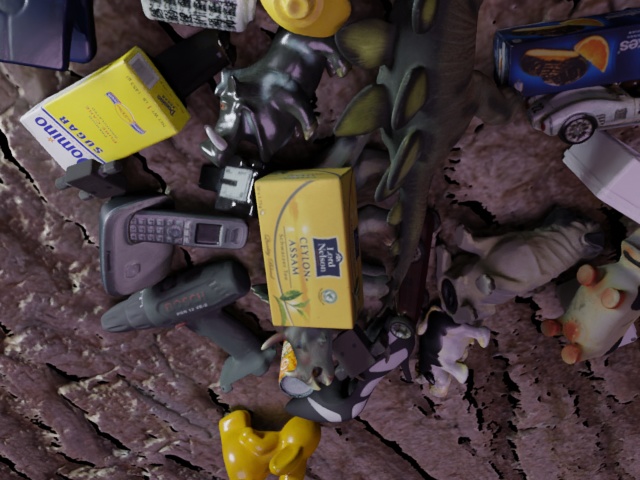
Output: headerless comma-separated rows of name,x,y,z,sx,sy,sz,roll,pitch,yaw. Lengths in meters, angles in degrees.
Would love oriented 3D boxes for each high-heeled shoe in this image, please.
high-heeled shoe,0.037,0.203,0.850,0.249,0.086,0.145,-21,120,9

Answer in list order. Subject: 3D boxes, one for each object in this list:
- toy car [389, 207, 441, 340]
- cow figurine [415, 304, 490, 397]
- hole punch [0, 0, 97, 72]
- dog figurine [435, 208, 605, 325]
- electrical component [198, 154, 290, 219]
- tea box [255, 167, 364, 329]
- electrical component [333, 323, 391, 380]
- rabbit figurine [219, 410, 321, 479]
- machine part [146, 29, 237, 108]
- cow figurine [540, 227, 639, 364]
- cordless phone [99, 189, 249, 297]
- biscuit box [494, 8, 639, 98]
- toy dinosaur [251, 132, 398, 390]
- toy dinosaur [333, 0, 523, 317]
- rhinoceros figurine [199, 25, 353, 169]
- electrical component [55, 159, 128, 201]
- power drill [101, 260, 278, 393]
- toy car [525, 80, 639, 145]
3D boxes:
toy car,0.124,0.048,0.733,0.053,0.089,0.201,13,129,17
cow figurine,0.186,0.175,0.834,0.098,0.068,0.167,17,120,-5
hole punch,-0.296,-0.232,0.539,0.142,0.092,0.115,8,121,-1
dog figurine,0.269,0.040,0.731,0.191,0.121,0.172,-8,160,-14
electrical component,-0.097,-0.065,0.657,0.047,0.119,0.074,12,89,-46
tea box,-0.008,0.009,0.597,0.098,0.068,0.169,-2,107,18
electrical component,0.055,0.167,0.789,0.078,0.045,0.102,48,115,12
rabbit figurine,-0.077,0.358,0.932,0.173,0.162,0.121,-19,113,-8
machine part,-0.152,-0.187,0.600,0.139,0.039,0.084,-29,112,21
cow figurine,0.386,0.067,0.683,0.127,0.086,0.194,1,125,-28
cordless phone,-0.191,0.009,0.712,0.184,0.089,0.146,7,125,-10
biscuit box,0.295,-0.202,0.572,0.203,0.059,0.062,-8,125,6
toy dinosaur,-0.001,-0.004,0.686,0.192,0.131,0.404,-1,119,0
toy dinosaur,0.103,-0.142,0.519,0.198,0.105,0.470,-27,125,-36
rhinoceros figurine,-0.051,-0.153,0.571,0.112,0.073,0.190,35,98,-22
electrical component,-0.262,-0.070,0.636,0.094,0.021,0.063,-14,157,22
power drill,-0.179,0.134,0.808,0.232,0.086,0.207,-28,113,16
toy car,0.334,-0.155,0.597,0.202,0.073,0.056,-8,128,6
